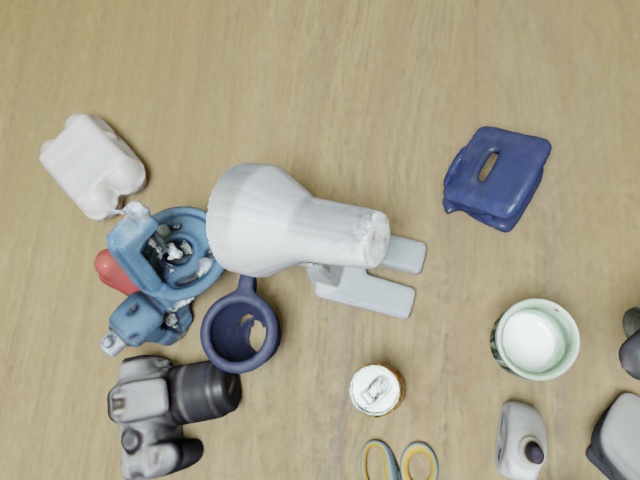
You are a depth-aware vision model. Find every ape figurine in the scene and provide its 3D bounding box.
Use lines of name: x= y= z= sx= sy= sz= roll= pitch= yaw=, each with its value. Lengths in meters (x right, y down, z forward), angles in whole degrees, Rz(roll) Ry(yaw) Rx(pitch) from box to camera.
ape figurine: x=-0.253 y=0.035 z=0.735 sx=0.077 sy=0.092 sz=0.076 roll=-17 pitch=74 yaw=8

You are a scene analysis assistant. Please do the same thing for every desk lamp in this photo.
desk lamp: x=0.006 y=0.002 z=0.625 sx=0.202 sy=0.214 sz=0.118 roll=13 pitch=80 yaw=14

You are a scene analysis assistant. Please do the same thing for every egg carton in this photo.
egg carton: x=-0.311 y=-0.103 z=0.791 sx=0.150 sy=0.069 sz=0.107 roll=43 pitch=89 yaw=17

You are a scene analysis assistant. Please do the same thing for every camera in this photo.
camera: x=-0.168 y=0.201 z=0.675 sx=0.136 sy=0.101 sz=0.143 roll=-13 pitch=75 yaw=9

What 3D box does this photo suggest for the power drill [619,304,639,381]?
power drill: x=0.366 y=0.076 z=0.535 sx=0.229 sy=0.209 sz=0.075 roll=-26 pitch=73 yaw=5

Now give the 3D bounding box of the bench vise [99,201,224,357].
bench vise: x=-0.183 y=0.045 z=0.651 sx=0.121 sy=0.220 sz=0.207 roll=17 pitch=81 yaw=15

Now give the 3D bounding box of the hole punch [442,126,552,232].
hole punch: x=0.201 y=-0.074 z=0.666 sx=0.101 sy=0.091 sz=0.109 roll=28 pitch=84 yaw=16

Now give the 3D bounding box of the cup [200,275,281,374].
cup: x=-0.082 y=0.099 z=0.683 sx=0.091 sy=0.095 sz=0.118 roll=3 pitch=78 yaw=13

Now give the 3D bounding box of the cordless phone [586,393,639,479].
cordless phone: x=0.333 y=0.217 z=0.522 sx=0.147 sy=0.185 sz=0.094 roll=39 pitch=88 yaw=17

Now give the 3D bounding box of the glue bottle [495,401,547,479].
glue bottle: x=0.199 y=0.201 z=0.560 sx=0.037 sy=0.173 sz=0.078 roll=10 pitch=80 yaw=14
